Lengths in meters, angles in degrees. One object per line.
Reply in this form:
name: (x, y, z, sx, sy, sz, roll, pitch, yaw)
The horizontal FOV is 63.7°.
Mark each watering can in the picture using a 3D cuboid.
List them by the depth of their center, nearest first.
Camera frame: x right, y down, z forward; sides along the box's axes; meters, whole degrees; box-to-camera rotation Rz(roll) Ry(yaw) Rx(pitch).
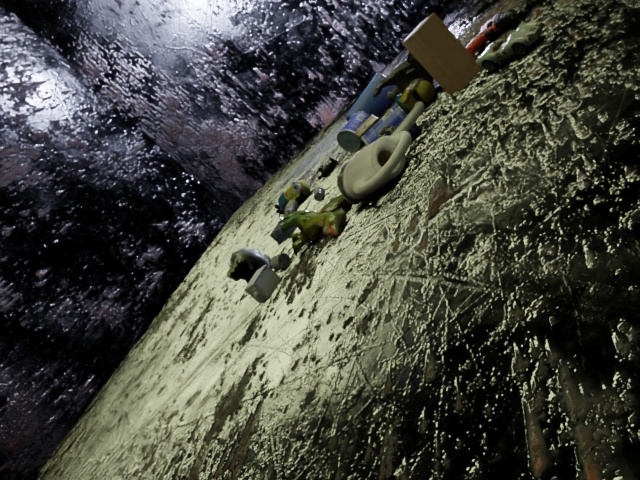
watering can: (0.163, -0.220, 1.346, 0.221, 0.103, 0.355, -33, 19, 47)

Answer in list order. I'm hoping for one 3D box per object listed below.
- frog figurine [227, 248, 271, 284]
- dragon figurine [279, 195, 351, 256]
frog figurine: (-0.222, 0.072, 1.683, 0.137, 0.121, 0.162, -7, 16, 16)
dragon figurine: (0.005, -0.076, 1.507, 0.242, 0.121, 0.416, -28, 17, 5)
